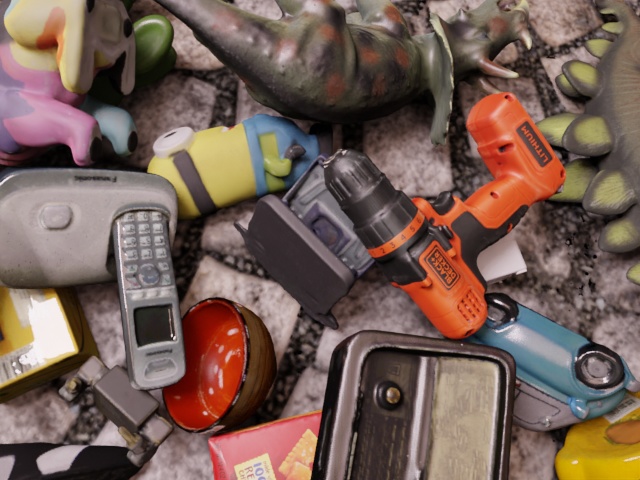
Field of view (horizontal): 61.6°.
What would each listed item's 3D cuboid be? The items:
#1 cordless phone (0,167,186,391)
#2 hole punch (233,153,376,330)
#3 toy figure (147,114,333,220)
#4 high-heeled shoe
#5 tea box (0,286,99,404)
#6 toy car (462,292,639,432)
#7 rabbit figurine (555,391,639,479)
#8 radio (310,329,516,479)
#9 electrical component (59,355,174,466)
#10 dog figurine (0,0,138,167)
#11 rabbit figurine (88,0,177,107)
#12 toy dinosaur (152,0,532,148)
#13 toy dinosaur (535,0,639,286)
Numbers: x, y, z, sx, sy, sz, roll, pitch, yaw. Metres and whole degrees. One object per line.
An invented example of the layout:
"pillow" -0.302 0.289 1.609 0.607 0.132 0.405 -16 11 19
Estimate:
"cordless phone" -0.183 0.036 0.434 0.146 0.089 0.184 -4 77 -41
"hole punch" -0.001 -0.001 0.495 0.142 0.115 0.092 43 59 3
"toy figure" -0.076 -0.073 0.524 0.180 0.082 0.089 -8 74 -10
"high-heeled shoe" -0.288 0.176 0.456 0.249 0.086 0.145 -6 40 -26
"tea box" -0.279 0.047 0.476 0.098 0.068 0.169 -23 77 -12
"toy car" 0.189 0.116 0.486 0.162 0.109 0.103 27 91 11
"rabbit figurine" 0.288 0.236 0.457 0.162 0.122 0.173 -32 99 -10
"radio" 0.059 0.184 0.393 0.131 0.073 0.229 12 71 -3
"electrical component" -0.172 0.141 0.451 0.102 0.078 0.045 43 51 3
"dog figurine" -0.279 -0.132 0.454 0.219 0.108 0.191 6 111 1
"rabbit figurine" -0.228 -0.200 0.546 0.159 0.121 0.170 -1 93 -12
"toy dinosaur" 0.014 -0.166 0.492 0.405 0.131 0.192 -14 65 -29
"toy dinosaur" 0.337 -0.083 0.557 0.199 0.105 0.471 -3 65 1
